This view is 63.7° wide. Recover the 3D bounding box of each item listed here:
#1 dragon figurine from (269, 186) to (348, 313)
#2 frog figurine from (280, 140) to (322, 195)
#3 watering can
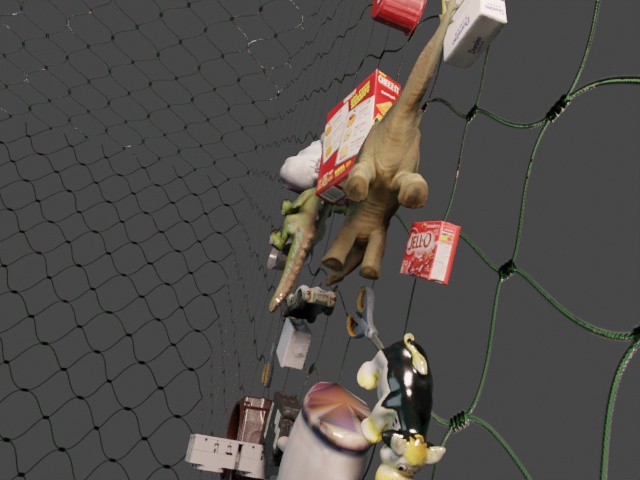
[{"bbox_3d":[0.003,-0.055,1.088,0.239,0.121,0.420,-39,31,51],"label":"dragon figurine"},{"bbox_3d":[-0.030,-0.198,1.379,0.138,0.121,0.159,24,90,43],"label":"frog figurine"},{"bbox_3d":[-0.010,0.309,0.744,0.350,0.104,0.223,-138,66,-74],"label":"watering can"}]
